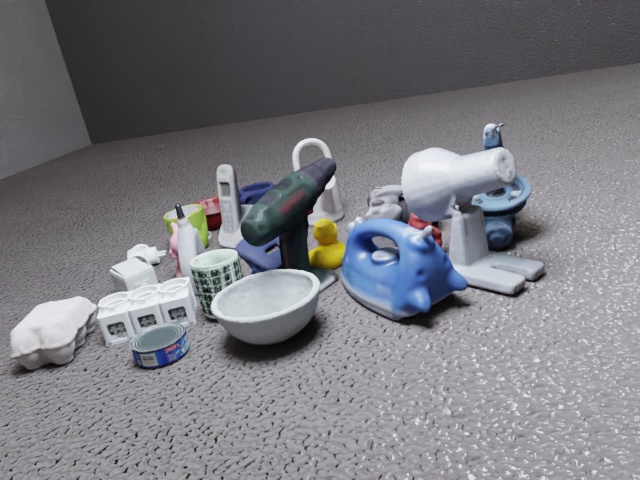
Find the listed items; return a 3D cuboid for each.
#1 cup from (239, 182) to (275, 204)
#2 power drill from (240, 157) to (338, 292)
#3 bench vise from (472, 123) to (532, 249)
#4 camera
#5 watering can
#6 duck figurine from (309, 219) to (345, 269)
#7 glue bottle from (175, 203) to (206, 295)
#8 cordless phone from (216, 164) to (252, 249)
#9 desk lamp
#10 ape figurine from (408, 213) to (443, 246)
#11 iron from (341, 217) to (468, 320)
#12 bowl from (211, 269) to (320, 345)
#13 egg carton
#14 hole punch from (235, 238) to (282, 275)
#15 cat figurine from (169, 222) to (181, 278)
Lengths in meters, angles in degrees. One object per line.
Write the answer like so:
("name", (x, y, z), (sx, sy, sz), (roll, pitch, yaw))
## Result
("cup", (-0.151, -0.081, 1.389), (0.091, 0.095, 0.118), (0, 23, 27))
("power drill", (-0.033, -0.015, 0.987), (0.075, 0.209, 0.230), (6, 26, 38))
("bench vise", (0.313, -0.116, 1.061), (0.121, 0.220, 0.207), (-10, 20, 3))
("camera", (0.166, -0.057, 1.151), (0.136, 0.101, 0.143), (-6, 21, 14))
("watering can", (-0.004, -0.138, 1.320), (0.101, 0.194, 0.172), (-25, 25, -34))
("duck figurine", (0.010, 0.004, 1.092), (0.077, 0.086, 0.105), (-2, 22, 24))
("glue bottle", (-0.243, 0.013, 1.073), (0.037, 0.173, 0.078), (-7, 21, 10))
("cordless phone", (-0.165, -0.071, 1.238), (0.147, 0.185, 0.094), (4, 25, 35))
("desk lamp", (0.241, -0.044, 0.915), (0.118, 0.214, 0.202), (-27, 25, -36))
("ape figurine", (0.182, -0.013, 1.039), (0.077, 0.092, 0.076), (-10, 20, 4))
("iron", (0.102, 0.025, 0.908), (0.119, 0.141, 0.257), (-24, 24, -30))
("bowl", (-0.076, 0.110, 0.868), (0.167, 0.075, 0.167), (-10, 20, 4))
("egg carton", (-0.441, 0.151, 0.956), (0.107, 0.069, 0.150), (-10, 20, 2))
("hole punch", (-0.088, 0.032, 1.061), (0.100, 0.091, 0.109), (2, 24, 32))
("cat figurine", (-0.275, 0.013, 1.170), (0.067, 0.118, 0.127), (-16, 21, -12))
